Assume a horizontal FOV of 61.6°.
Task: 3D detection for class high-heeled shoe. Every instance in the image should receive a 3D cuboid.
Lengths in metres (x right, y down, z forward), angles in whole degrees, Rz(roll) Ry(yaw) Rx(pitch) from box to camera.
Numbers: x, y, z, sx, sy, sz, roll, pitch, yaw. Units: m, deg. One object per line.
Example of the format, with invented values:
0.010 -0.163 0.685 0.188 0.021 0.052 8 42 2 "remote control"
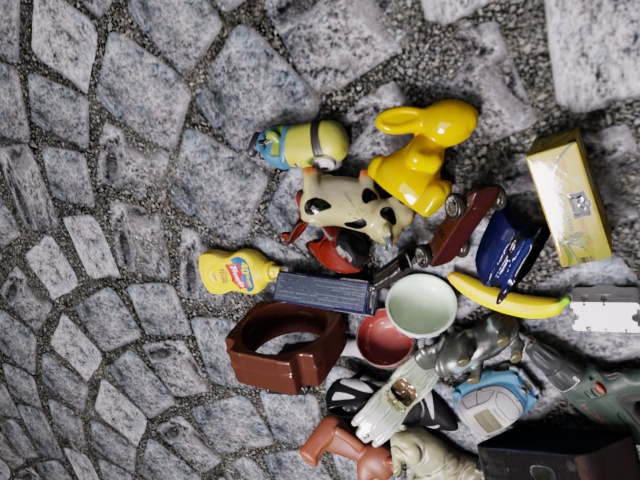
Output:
0.136 0.329 1.032 0.249 0.145 0.086 25 124 19 "high-heeled shoe"

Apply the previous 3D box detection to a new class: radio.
0.379 0.358 0.875 0.229 0.131 0.073 -28 72 56 "radio"

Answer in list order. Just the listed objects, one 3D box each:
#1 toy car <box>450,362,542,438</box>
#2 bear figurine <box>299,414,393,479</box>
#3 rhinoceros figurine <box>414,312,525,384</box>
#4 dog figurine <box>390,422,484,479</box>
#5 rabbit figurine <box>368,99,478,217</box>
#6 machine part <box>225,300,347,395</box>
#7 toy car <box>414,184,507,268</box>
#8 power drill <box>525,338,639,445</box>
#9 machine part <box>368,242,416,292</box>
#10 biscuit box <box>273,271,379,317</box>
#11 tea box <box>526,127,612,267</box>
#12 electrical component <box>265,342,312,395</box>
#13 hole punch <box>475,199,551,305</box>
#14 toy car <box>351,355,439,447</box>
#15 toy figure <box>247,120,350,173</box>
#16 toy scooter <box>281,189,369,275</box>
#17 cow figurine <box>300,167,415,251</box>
0.303 0.293 0.948 0.109 0.103 0.161 51 129 -3 "toy car"
0.069 0.469 1.156 0.196 0.132 0.120 35 159 15 "bear figurine"
0.251 0.180 0.920 0.190 0.112 0.073 -29 126 23 "rhinoceros figurine"
0.247 0.425 1.061 0.191 0.121 0.172 -15 109 19 "dog figurine"
0.163 -0.143 0.823 0.162 0.122 0.173 42 113 16 "rabbit figurine"
-0.063 0.198 1.043 0.201 0.201 0.087 4 118 27 "machine part"
0.210 -0.023 0.822 0.202 0.089 0.053 105 150 -55 "toy car"
0.468 0.205 0.827 0.232 0.086 0.207 47 123 -1 "power drill"
0.131 0.044 0.898 0.039 0.139 0.084 48 118 6 "machine part"
0.009 0.100 1.024 0.203 0.059 0.062 6 81 30 "biscuit box"
0.350 -0.060 0.751 0.068 0.098 0.169 -15 104 33 "tea box"
-0.043 0.266 1.120 0.134 0.115 0.058 -12 111 33 "electrical component"
0.284 0.009 0.816 0.092 0.116 0.142 33 125 20 "hole punch"
0.142 0.290 0.994 0.073 0.202 0.056 45 165 1 "toy car"
-0.037 -0.164 0.926 0.180 0.082 0.089 11 121 27 "toy figure"
-0.002 -0.003 0.990 0.135 0.075 0.184 -36 90 36 "toy scooter"
0.063 -0.050 0.896 0.195 0.085 0.127 4 83 -4 "cow figurine"
